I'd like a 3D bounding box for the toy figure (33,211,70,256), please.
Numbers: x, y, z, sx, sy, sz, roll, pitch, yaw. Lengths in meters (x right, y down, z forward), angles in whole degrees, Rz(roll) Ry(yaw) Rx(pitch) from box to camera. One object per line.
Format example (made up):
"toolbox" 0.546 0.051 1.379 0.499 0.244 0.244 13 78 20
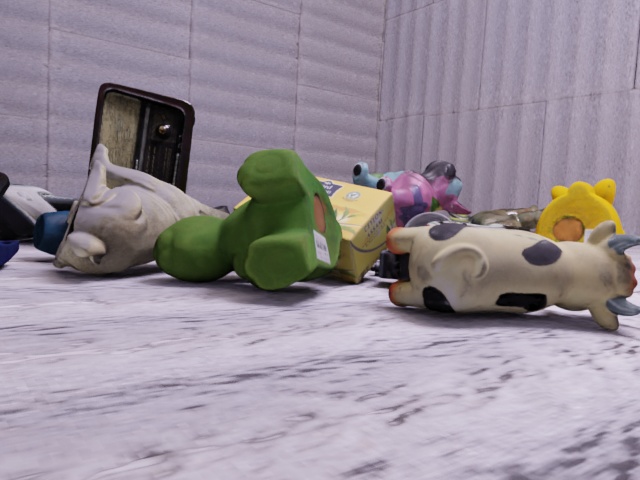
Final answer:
"toy figure" -0.268 -0.003 0.667 0.154 0.057 0.064 7 6 -44

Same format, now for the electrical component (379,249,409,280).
"electrical component" 0.134 0.027 0.581 0.134 0.058 0.115 4 2 18

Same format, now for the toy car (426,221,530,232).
"toy car" 0.217 0.013 0.735 0.202 0.073 0.056 2 7 -28

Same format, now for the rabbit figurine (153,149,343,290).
"rabbit figurine" -0.074 -0.008 0.526 0.170 0.121 0.159 -11 -4 17

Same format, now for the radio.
"radio" -0.255 -0.092 0.761 0.131 0.229 0.073 7 3 -20

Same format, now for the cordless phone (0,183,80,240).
"cordless phone" -0.395 -0.044 0.840 0.184 0.088 0.146 0 3 1

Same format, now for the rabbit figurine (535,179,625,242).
"rabbit figurine" 0.360 -0.003 0.747 0.122 0.162 0.173 -9 -22 35

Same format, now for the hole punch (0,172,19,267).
"hole punch" -0.360 -0.004 0.509 0.142 0.092 0.116 6 33 -11

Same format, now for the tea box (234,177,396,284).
"tea box" -0.005 -0.021 0.640 0.170 0.068 0.098 14 45 32

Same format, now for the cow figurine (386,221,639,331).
"cow figurine" 0.166 0.025 0.441 0.195 0.085 0.127 5 -3 -19

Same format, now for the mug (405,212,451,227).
"mug" 0.175 0.000 0.812 0.110 0.080 0.107 -18 -6 6

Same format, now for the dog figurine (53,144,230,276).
"dog figurine" -0.169 -0.003 0.582 0.190 0.121 0.172 22 32 -25

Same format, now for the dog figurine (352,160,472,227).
"dog figurine" 0.157 -0.053 0.941 0.219 0.191 0.109 6 17 -32

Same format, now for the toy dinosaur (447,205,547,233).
"toy dinosaur" 0.325 -0.005 0.993 0.199 0.105 0.471 -3 4 13
